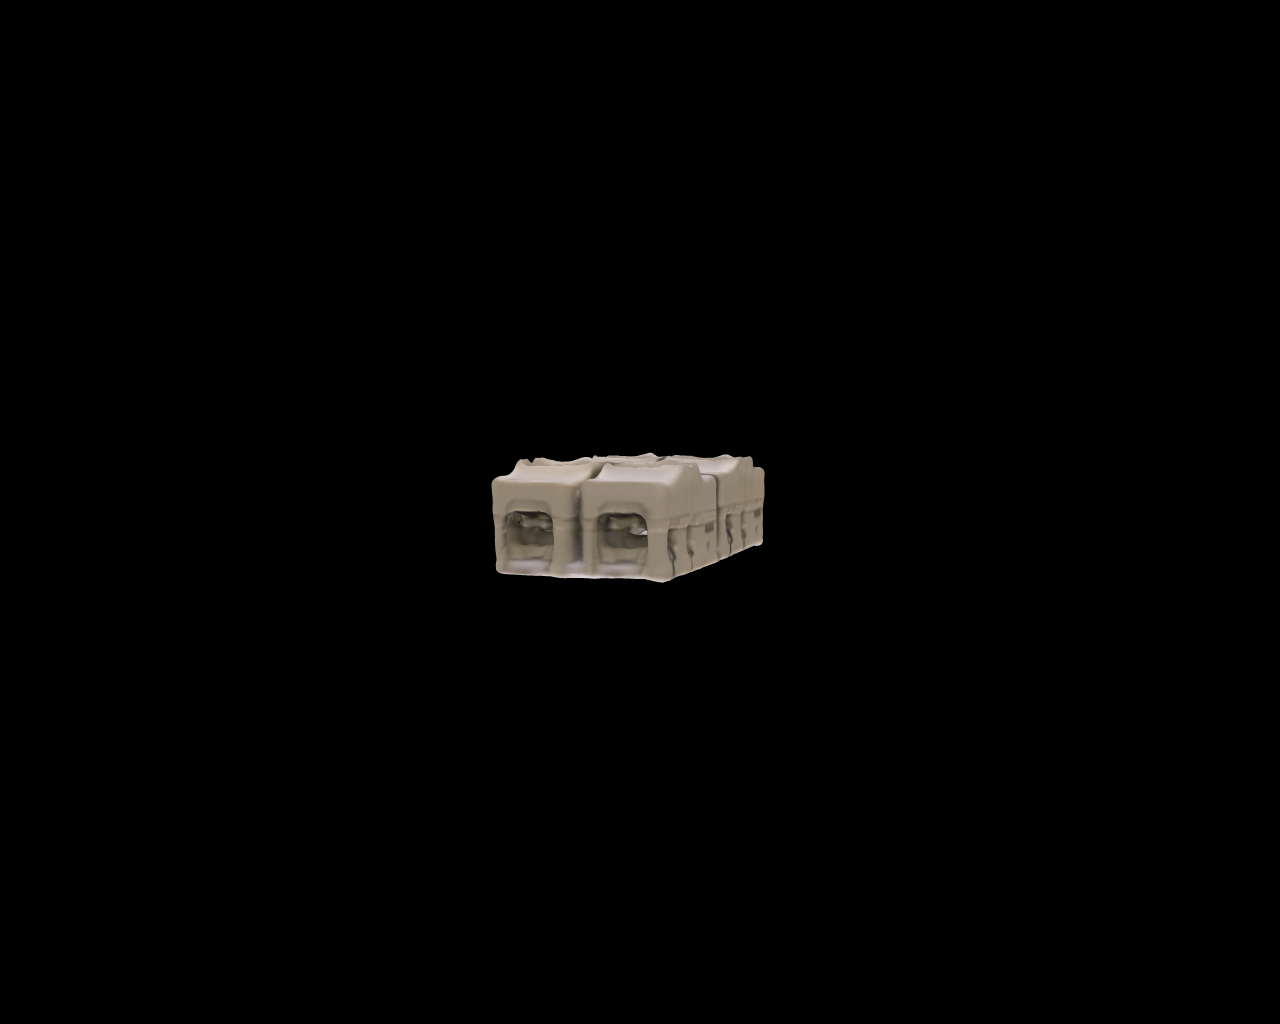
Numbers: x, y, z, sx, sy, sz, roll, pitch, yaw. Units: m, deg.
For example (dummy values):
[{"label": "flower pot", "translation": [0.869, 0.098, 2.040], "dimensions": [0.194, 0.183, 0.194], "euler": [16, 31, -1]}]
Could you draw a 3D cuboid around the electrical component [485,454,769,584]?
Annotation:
[{"label": "electrical component", "translation": [0.001, -0.003, 0.650], "dimensions": [0.105, 0.060, 0.186], "euler": [2, 5, 24]}]
